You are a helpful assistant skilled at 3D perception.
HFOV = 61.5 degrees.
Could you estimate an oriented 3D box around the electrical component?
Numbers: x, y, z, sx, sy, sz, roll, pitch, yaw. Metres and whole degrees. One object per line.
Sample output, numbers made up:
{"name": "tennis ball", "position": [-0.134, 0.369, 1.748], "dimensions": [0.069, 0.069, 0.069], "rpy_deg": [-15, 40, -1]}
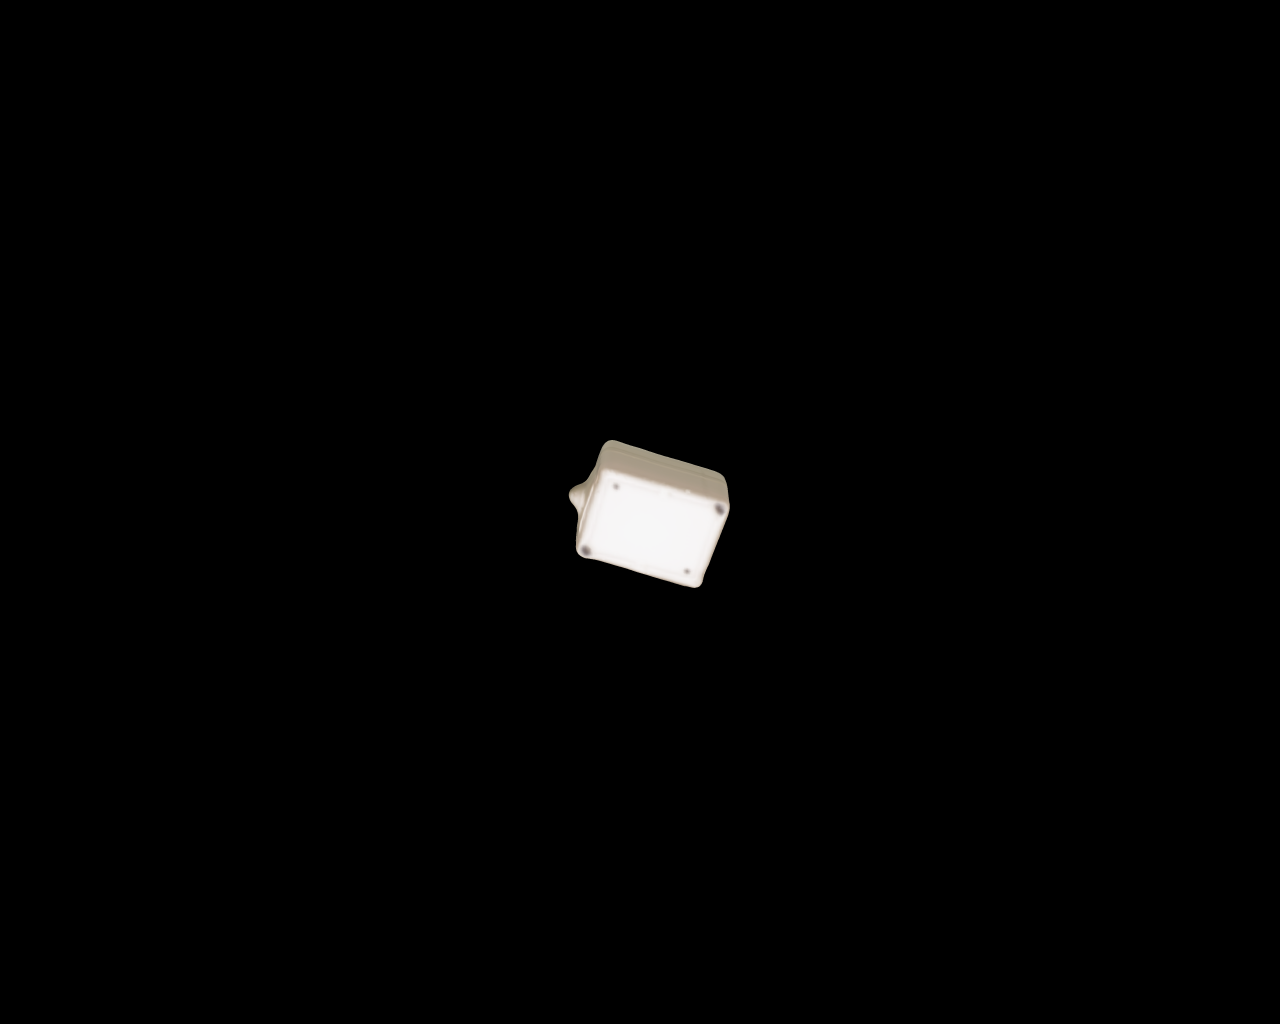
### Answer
{"name": "electrical component", "position": [0.001, -0.003, 0.650], "dimensions": [0.096, 0.061, 0.061], "rpy_deg": [17, 22, -7]}
